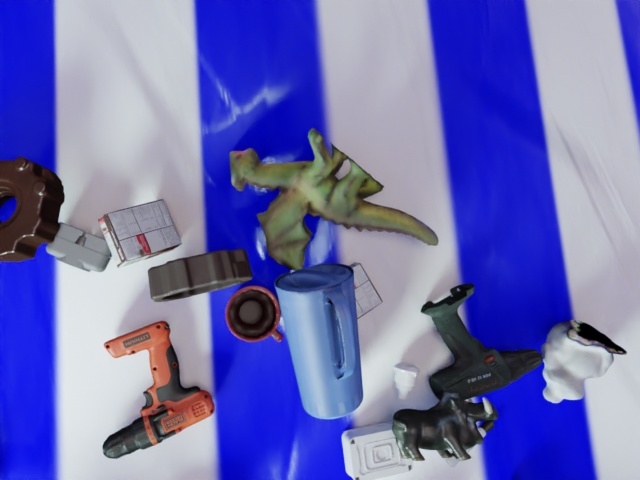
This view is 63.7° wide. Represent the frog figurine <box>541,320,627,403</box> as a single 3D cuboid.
[{"bbox_3d":[0.500,0.246,1.024,0.137,0.125,0.157,11,116,-20],"label":"frog figurine"}]

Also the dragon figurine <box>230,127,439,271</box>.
[{"bbox_3d":[0.003,-0.048,0.962,0.410,0.122,0.242,41,92,-2],"label":"dragon figurine"}]
